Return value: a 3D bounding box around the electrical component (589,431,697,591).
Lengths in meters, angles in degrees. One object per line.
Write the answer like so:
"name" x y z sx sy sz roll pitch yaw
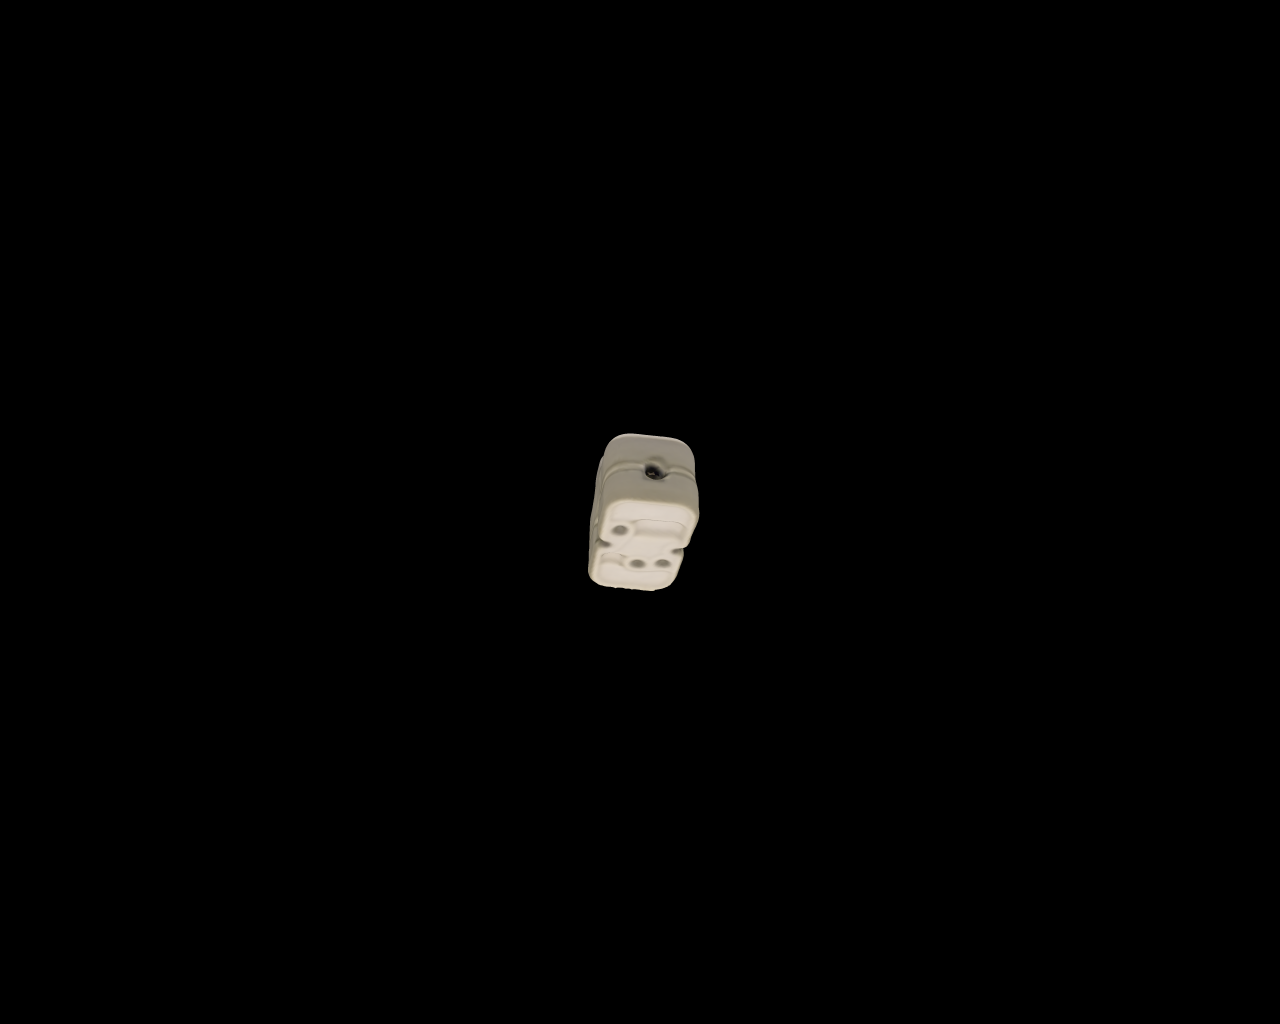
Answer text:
"electrical component" 0.001 -0.003 0.650 0.054 0.059 0.095 6 -36 -8
